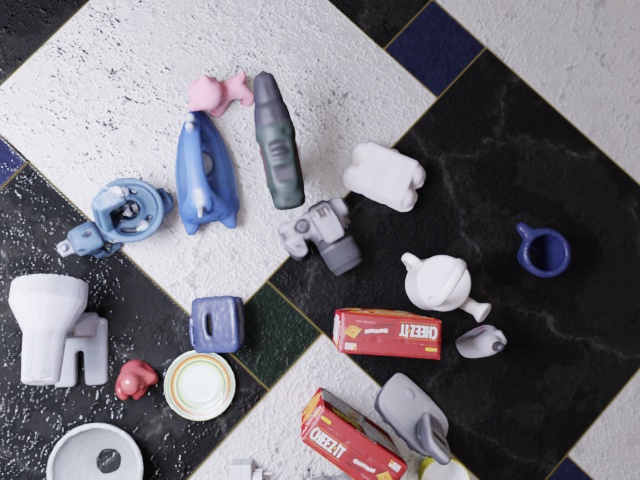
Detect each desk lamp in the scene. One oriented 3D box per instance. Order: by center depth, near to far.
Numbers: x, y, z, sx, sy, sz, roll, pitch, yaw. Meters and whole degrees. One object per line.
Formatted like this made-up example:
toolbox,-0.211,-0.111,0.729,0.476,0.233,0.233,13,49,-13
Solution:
desk lamp,-0.445,0.163,0.987,0.118,0.213,0.203,-4,85,-2

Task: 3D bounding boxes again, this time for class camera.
camera,0.010,0.004,1.072,0.143,0.101,0.137,-30,86,-4

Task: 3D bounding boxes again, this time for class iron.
iron,-0.224,-0.145,1.059,0.118,0.141,0.258,-10,85,-2

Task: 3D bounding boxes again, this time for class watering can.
watering can,0.225,0.080,1.024,0.173,0.194,0.101,15,84,0

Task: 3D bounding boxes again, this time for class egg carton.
egg carton,0.124,-0.123,1.103,0.150,0.069,0.107,22,84,1

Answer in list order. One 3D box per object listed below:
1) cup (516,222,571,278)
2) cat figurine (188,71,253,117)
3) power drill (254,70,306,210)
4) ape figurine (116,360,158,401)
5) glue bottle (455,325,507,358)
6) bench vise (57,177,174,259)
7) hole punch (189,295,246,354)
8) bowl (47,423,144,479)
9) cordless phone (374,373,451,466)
cup,0.403,0.018,1.085,0.092,0.095,0.118,-42,87,-5
cat figurine,-0.193,-0.284,1.085,0.128,0.117,0.067,-25,86,-4
power drill,-0.075,-0.161,1.031,0.075,0.208,0.230,-13,85,-2
ape figurine,-0.339,0.258,1.043,0.078,0.092,0.076,-9,85,-2
glue bottle,0.299,0.185,1.027,0.078,0.173,0.037,-30,86,-4
bench vise,-0.365,-0.028,1.004,0.121,0.219,0.207,40,85,3
hole punch,-0.192,0.158,1.057,0.101,0.091,0.109,-5,85,-2
bowl,-0.395,0.409,1.036,0.167,0.074,0.167,0,85,-2
cordless phone,0.169,0.317,1.005,0.147,0.185,0.094,43,85,3
